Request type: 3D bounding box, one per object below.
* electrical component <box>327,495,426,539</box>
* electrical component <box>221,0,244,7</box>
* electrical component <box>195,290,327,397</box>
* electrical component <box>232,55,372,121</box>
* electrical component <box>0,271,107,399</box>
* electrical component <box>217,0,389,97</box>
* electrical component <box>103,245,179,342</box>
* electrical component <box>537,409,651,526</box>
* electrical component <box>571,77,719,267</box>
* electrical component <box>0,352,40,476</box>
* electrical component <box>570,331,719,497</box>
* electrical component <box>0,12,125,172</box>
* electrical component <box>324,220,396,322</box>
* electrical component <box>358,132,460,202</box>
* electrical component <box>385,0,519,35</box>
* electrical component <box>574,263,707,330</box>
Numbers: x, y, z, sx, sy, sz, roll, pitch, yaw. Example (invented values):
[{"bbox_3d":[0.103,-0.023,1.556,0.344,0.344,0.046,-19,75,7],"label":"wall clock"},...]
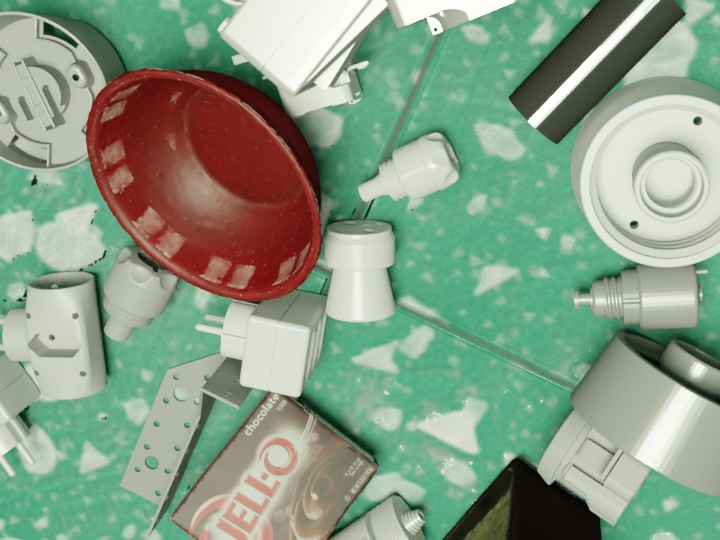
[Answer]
[{"bbox_3d":[0.010,0.187,0.727,0.081,0.043,0.043,-38,97,17],"label":"electrical component"},{"bbox_3d":[-0.064,-0.176,0.632,0.040,0.046,0.040,3,107,10],"label":"electrical component"},{"bbox_3d":[-0.065,0.040,0.686,0.077,0.065,0.047,11,108,6],"label":"electrical component"},{"bbox_3d":[-0.029,-0.126,0.643,0.081,0.042,0.063,-14,103,14],"label":"electrical component"},{"bbox_3d":[-0.214,0.043,0.726,0.079,0.043,0.077,0,106,10],"label":"electrical component"},{"bbox_3d":[-0.019,-0.145,0.579,0.061,0.061,0.096,41,108,-2],"label":"electrical component"},{"bbox_3d":[-0.148,0.018,0.707,0.043,0.043,0.062,31,111,1],"label":"electrical component"},{"bbox_3d":[0.148,0.120,0.669,0.057,0.078,0.058,33,83,19],"label":"electrical component"},{"bbox_3d":[0.176,-0.053,0.616,0.108,0.060,0.108,3,107,10],"label":"electrical component"},{"bbox_3d":[-0.257,0.109,0.752,0.066,0.047,0.076,-30,99,17],"label":"electrical component"},{"bbox_3d":[0.186,0.076,0.631,0.108,0.108,0.060,28,103,2],"label":"electrical component"},{"bbox_3d":[-0.196,-0.111,0.666,0.099,0.064,0.099,3,107,10],"label":"electrical component"},{"bbox_3d":[0.000,0.000,0.673,0.045,0.045,0.055,2,106,10],"label":"electrical component"},{"bbox_3d":[0.028,-0.058,0.656,0.061,0.035,0.035,-22,101,18],"label":"electrical component"},{"bbox_3d":[0.062,-0.166,0.556,0.089,0.150,0.061,-20,101,15],"label":"electrical component"},{"bbox_3d":[0.169,0.016,0.649,0.078,0.040,0.040,-3,106,12],"label":"electrical component"}]
